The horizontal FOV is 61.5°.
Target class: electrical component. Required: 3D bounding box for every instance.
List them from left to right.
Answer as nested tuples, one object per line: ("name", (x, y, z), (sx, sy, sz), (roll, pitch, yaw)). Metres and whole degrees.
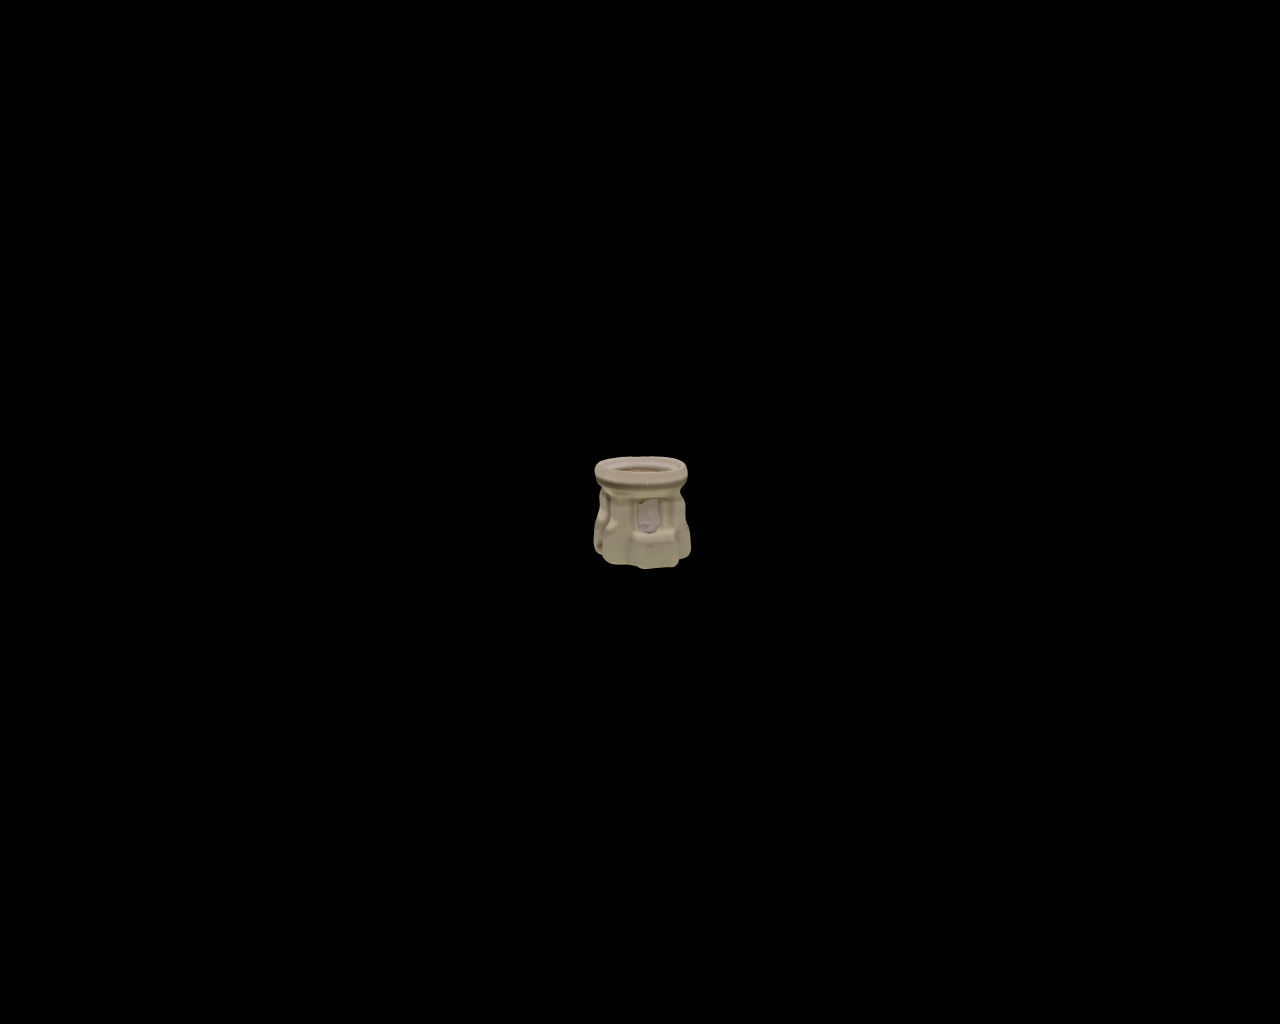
("electrical component", (0.001, -0.003, 0.650), (0.058, 0.057, 0.078), (-4, 15, -15))
